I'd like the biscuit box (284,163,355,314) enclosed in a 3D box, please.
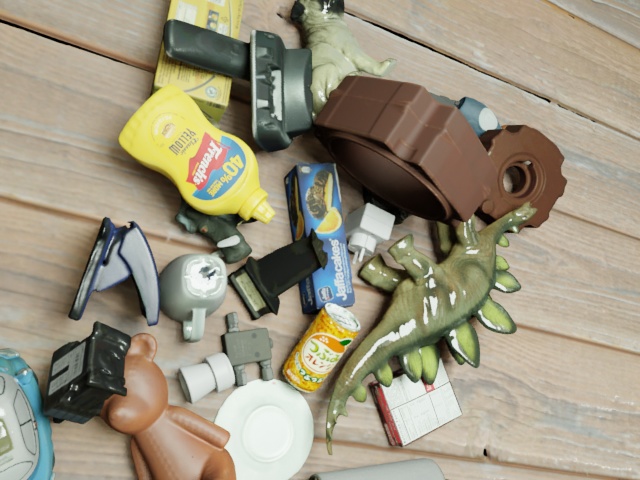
[{"bbox_3d":[-0.002,-0.002,0.736,0.059,0.063,0.202,-4,78,-23],"label":"biscuit box"}]

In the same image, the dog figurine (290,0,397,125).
[{"bbox_3d":[-0.007,-0.273,0.796,0.172,0.121,0.190,-33,78,-32],"label":"dog figurine"}]

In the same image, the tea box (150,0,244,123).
[{"bbox_3d":[-0.166,-0.251,0.725,0.098,0.068,0.169,14,73,-20],"label":"tea box"}]

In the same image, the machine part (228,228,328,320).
[{"bbox_3d":[-0.050,0.042,0.681,0.139,0.039,0.084,-34,87,17],"label":"machine part"}]

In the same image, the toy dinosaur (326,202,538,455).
[{"bbox_3d":[0.155,0.085,0.740,0.471,0.105,0.198,-34,82,-21],"label":"toy dinosaur"}]

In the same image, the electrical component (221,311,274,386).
[{"bbox_3d":[-0.091,0.135,0.683,0.063,0.021,0.094,-6,76,-26],"label":"electrical component"}]

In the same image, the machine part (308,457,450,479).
[{"bbox_3d":[0.072,0.323,0.676,0.243,0.079,0.079,4,75,-24],"label":"machine part"}]

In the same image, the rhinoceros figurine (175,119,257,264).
[{"bbox_3d":[-0.139,-0.061,0.685,0.112,0.073,0.190,-31,90,-28],"label":"rhinoceros figurine"}]

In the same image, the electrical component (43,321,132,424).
[{"bbox_3d":[-0.248,0.144,0.549,0.047,0.119,0.075,39,30,-41],"label":"electrical component"}]

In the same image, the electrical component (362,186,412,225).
[{"bbox_3d":[0.107,-0.075,0.812,0.078,0.045,0.102,5,75,-25],"label":"electrical component"}]

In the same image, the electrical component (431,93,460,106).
[{"bbox_3d":[0.163,-0.170,0.856,0.115,0.058,0.134,10,73,-19],"label":"electrical component"}]

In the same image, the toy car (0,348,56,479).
[{"bbox_3d":[-0.326,0.189,0.523,0.109,0.103,0.161,-18,83,-26],"label":"toy car"}]

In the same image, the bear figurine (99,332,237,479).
[{"bbox_3d":[-0.176,0.209,0.571,0.120,0.132,0.195,-34,99,1],"label":"bear figurine"}]

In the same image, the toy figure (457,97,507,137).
[{"bbox_3d":[0.291,-0.180,0.917,0.154,0.058,0.064,34,104,-14],"label":"toy figure"}]

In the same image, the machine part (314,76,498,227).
[{"bbox_3d":[0.103,-0.108,0.680,0.087,0.201,0.201,-55,133,-7],"label":"machine part"}]

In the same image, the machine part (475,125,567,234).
[{"bbox_3d":[0.316,-0.099,0.875,0.179,0.056,0.179,-2,97,-15],"label":"machine part"}]

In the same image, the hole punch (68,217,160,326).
[{"bbox_3d":[-0.217,0.036,0.598,0.092,0.142,0.115,15,85,-18],"label":"hole punch"}]

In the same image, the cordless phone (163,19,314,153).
[{"bbox_3d":[-0.103,-0.193,0.666,0.184,0.089,0.146,4,82,-38],"label":"cordless phone"}]

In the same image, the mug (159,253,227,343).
[{"bbox_3d":[-0.148,0.063,0.630,0.081,0.107,0.109,9,71,-20],"label":"mug"}]
